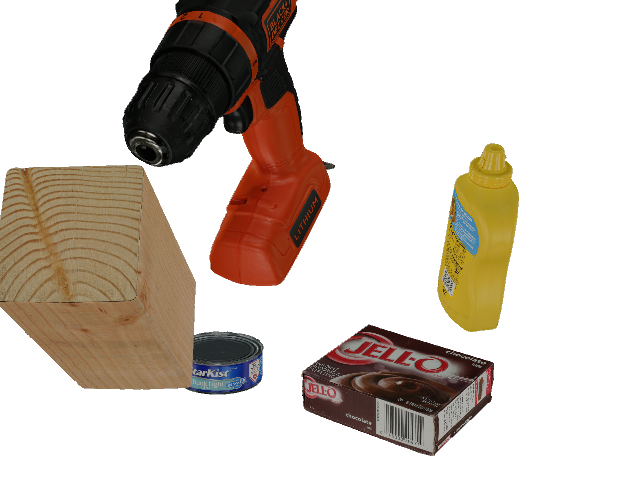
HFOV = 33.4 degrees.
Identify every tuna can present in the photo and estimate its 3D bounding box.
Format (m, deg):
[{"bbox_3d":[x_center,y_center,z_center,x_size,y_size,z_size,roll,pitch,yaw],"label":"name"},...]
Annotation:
[{"bbox_3d":[-0.098,0.118,1.033,0.086,0.034,0.086,1,15,0],"label":"tuna can"}]

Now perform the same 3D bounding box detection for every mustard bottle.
[{"bbox_3d":[0.158,-0.010,1.060,0.058,0.192,0.096,-4,36,-11],"label":"mustard bottle"}]

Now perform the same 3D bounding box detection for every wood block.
[{"bbox_3d":[-0.147,0.034,0.740,0.090,0.091,0.206,-1,-22,3],"label":"wood block"}]

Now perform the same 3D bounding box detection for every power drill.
[{"bbox_3d":[-0.045,-0.061,0.619,0.057,0.184,0.187,13,-40,18],"label":"power drill"}]

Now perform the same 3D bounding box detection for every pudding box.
[{"bbox_3d":[0.057,0.106,0.778,0.114,0.039,0.089,17,29,31],"label":"pudding box"}]
